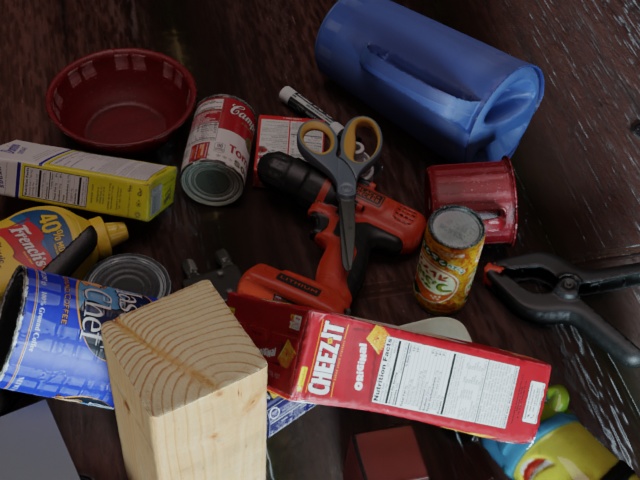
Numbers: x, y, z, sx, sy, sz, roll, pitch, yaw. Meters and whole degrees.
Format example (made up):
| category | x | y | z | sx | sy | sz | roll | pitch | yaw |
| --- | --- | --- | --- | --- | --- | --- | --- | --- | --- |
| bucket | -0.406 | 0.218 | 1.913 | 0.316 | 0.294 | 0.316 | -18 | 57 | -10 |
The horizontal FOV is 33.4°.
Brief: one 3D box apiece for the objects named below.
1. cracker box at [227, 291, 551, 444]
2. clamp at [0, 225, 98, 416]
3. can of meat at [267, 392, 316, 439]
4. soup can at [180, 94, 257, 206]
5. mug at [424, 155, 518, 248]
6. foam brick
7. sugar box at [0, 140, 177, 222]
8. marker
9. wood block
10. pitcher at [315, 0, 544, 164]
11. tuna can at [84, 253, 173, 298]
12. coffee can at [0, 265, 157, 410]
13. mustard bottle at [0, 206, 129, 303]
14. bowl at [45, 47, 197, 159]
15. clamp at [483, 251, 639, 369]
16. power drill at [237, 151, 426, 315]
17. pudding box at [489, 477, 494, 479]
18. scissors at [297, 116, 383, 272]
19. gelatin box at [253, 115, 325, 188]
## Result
| category | x | y | z | sx | sy | sz | roll | pitch | yaw |
| --- | --- | --- | --- | --- | --- | --- | --- | --- | --- |
| cracker box | 0.044 | 0.101 | 0.841 | 0.213 | 0.164 | 0.072 | 14 | 85 | -25 |
| clamp | -0.297 | 0.067 | 0.938 | 0.164 | 0.036 | 0.210 | 13 | 67 | -9 |
| can of meat | -0.051 | 0.118 | 0.938 | 0.083 | 0.057 | 0.102 | -31 | 57 | -29 |
| soup can | -0.106 | -0.094 | 1.115 | 0.068 | 0.068 | 0.102 | 5 | 49 | 1 |
| mug | 0.149 | -0.031 | 1.054 | 0.081 | 0.093 | 0.117 | -4 | 23 | 0 |
| foam brick | 0.052 | 0.192 | 0.863 | 0.053 | 0.078 | 0.051 | -9 | 52 | -11 |
| sugar box | -0.242 | -0.061 | 1.071 | 0.176 | 0.048 | 0.093 | 8 | 15 | 7 |
| marker | 0.001 | -0.134 | 1.190 | 0.020 | 0.020 | 0.121 | -35 | 58 | -29 |
| wood block | -0.100 | 0.141 | 0.814 | 0.090 | 0.206 | 0.091 | -23 | 54 | -22 |
| pitcher | 0.106 | -0.180 | 1.159 | 0.243 | 0.149 | 0.144 | 35 | 66 | 29 |
| tuna can | -0.180 | 0.054 | 1.001 | 0.086 | 0.034 | 0.086 | 2 | 49 | -3 |
| coffee can | -0.195 | 0.086 | 0.893 | 0.140 | 0.103 | 0.103 | 16 | 44 | -24 |
| mustard bottle | -0.276 | 0.017 | 1.013 | 0.191 | 0.058 | 0.096 | -17 | 61 | -18 |
| bowl | -0.213 | -0.138 | 1.157 | 0.162 | 0.055 | 0.162 | 2 | 48 | -2 |
| clamp | 0.246 | 0.047 | 1.029 | 0.172 | 0.039 | 0.120 | 23 | 50 | 17 |
| power drill | -0.007 | 0.001 | 1.029 | 0.184 | 0.057 | 0.187 | 24 | 49 | 9 |
| pudding box | 0.124 | 0.254 | 0.838 | 0.090 | 0.039 | 0.113 | -16 | 54 | -19 |
| scissors | 0.008 | -0.055 | 1.036 | 0.096 | 0.016 | 0.201 | 14 | 49 | 7 |
| gelatin box | -0.032 | -0.093 | 1.144 | 0.073 | 0.030 | 0.089 | 4 | 49 | -2 |
